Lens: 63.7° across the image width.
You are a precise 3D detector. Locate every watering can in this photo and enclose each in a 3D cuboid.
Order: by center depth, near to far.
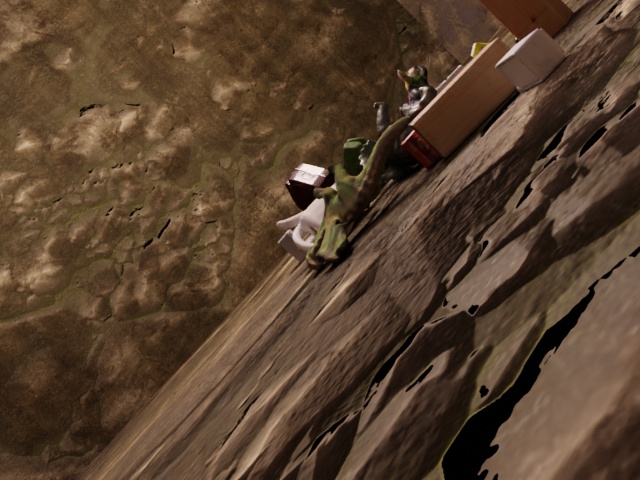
[{"bbox_3d":[0.004,-0.070,1.398,0.226,0.102,0.350,-44,26,-10],"label":"watering can"}]

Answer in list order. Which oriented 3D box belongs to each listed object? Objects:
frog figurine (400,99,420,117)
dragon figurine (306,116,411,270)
[{"bbox_3d":[0.340,-0.392,1.566,0.138,0.122,0.159,-6,5,-40],"label":"frog figurine"},{"bbox_3d":[0.064,-0.058,1.072,0.122,0.248,0.402,20,-35,-14],"label":"dragon figurine"}]
